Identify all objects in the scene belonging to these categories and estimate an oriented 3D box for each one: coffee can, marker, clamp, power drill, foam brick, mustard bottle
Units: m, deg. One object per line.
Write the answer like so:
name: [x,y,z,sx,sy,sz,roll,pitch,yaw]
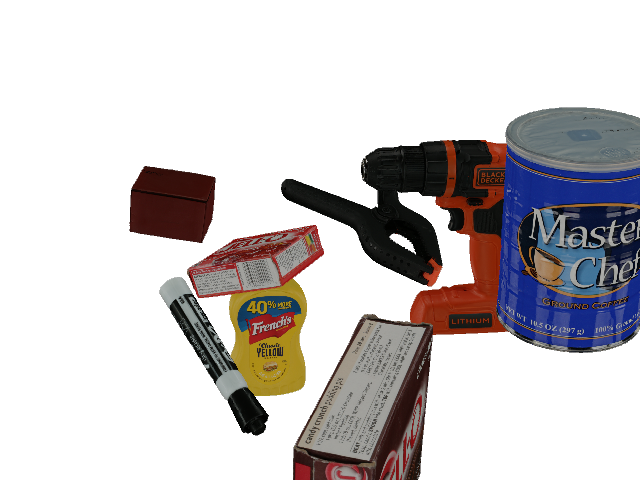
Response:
coffee can: [0.176,-0.009,0.736,0.103,0.140,0.103,-1,27,0]
marker: [-0.067,0.073,0.677,0.020,0.121,0.020,-26,-30,-17]
clamp: [0.062,-0.024,1.255,0.164,0.036,0.210,-14,51,-28]
power drill: [0.127,-0.004,1.003,0.184,0.188,0.057,-1,25,-5]
foam brick: [-0.149,-0.037,1.083,0.078,0.051,0.053,9,31,3]
mustard bottle: [-0.065,0.097,1.325,0.096,0.192,0.058,-1,20,-9]

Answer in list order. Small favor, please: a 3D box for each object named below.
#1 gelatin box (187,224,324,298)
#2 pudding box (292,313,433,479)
gelatin box: [-0.053,0.017,0.876,0.089,0.030,0.073,-9,15,33]
pudding box: [0.019,0.098,0.473,0.039,0.090,0.113,9,28,12]
